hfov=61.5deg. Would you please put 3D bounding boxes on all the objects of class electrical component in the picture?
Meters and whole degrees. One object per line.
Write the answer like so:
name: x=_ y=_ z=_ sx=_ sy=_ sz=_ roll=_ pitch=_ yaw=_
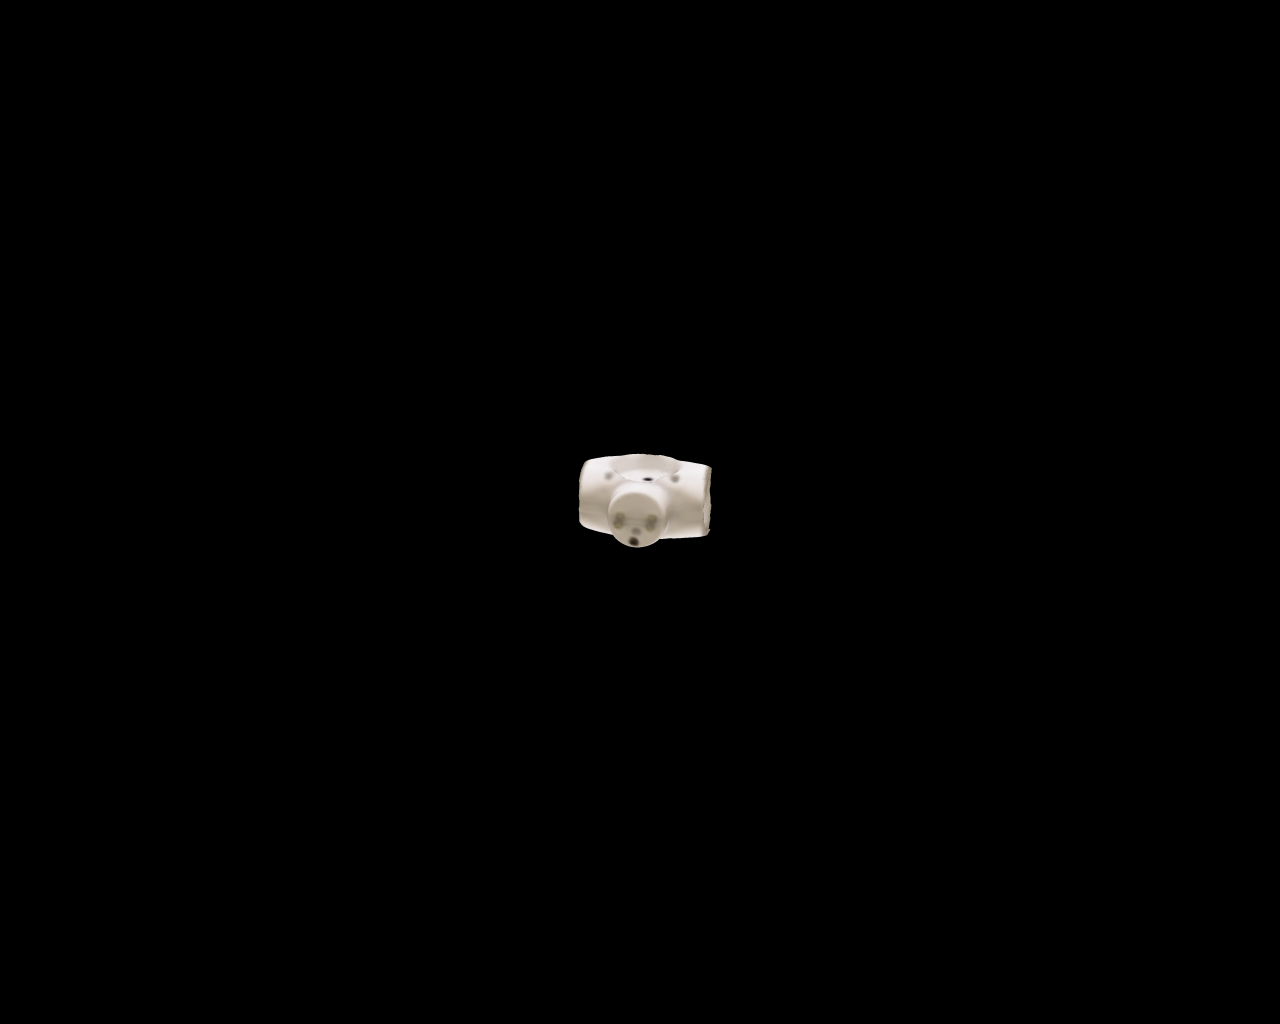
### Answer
electrical component: x=0.001 y=-0.003 z=0.650 sx=0.077 sy=0.044 sz=0.079 roll=4 pitch=24 yaw=9
